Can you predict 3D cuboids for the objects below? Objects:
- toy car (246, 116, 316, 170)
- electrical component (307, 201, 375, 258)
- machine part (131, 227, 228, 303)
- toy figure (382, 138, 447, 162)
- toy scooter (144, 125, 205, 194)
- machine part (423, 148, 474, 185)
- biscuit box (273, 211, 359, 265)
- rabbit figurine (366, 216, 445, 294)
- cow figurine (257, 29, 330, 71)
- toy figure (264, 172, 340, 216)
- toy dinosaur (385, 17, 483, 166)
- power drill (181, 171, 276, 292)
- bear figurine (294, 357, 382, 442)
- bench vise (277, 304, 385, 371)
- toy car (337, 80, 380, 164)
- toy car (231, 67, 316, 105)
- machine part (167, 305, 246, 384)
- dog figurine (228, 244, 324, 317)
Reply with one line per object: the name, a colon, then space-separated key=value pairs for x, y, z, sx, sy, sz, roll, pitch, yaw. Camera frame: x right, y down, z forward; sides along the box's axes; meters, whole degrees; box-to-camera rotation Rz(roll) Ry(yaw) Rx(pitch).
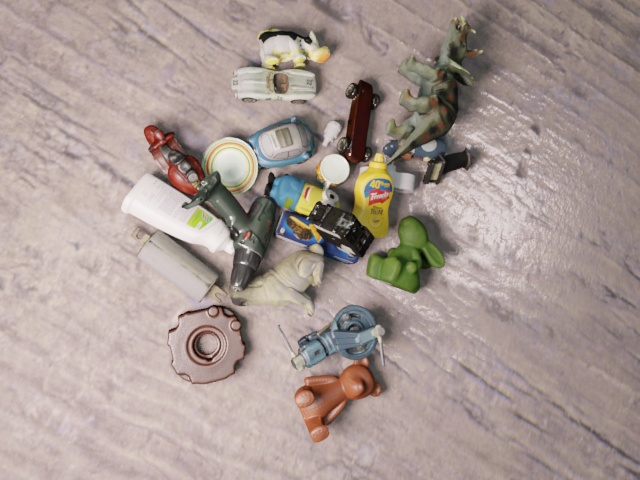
toy car: x=-0.084 y=-0.226 z=1.231 sx=0.162 sy=0.103 sz=0.109 roll=-16 pitch=88 yaw=-15
electrical component: x=0.049 y=-0.018 z=1.163 sx=0.115 sy=0.134 sz=0.058 roll=27 pitch=79 yaw=35
machine part: x=-0.308 y=0.058 z=1.172 sx=0.243 sy=0.079 sz=0.079 roll=37 pitch=79 yaw=-7
toy figure: x=0.232 y=-0.227 z=1.322 sx=0.154 sy=0.057 sz=0.064 roll=-2 pitch=48 yaw=-11
toy scooter: x=-0.316 y=-0.180 z=1.160 sx=0.075 sy=0.135 sz=0.184 roll=-41 pitch=96 yaw=-14
machine part: x=0.317 y=-0.184 z=1.332 sx=0.139 sy=0.084 sz=0.039 roll=-21 pitch=46 yaw=-20
biscuit box: x=-0.003 y=-0.004 z=1.250 sx=0.203 sy=0.059 sz=0.063 roll=20 pitch=81 yaw=-10
rabbit figurine: x=0.214 y=0.032 z=1.262 sx=0.159 sy=0.121 sz=0.170 roll=22 pitch=84 yaw=-16
cow figurine: x=-0.062 y=-0.456 z=1.274 sx=0.167 sy=0.068 sz=0.098 roll=-10 pitch=81 yaw=-14
toy figure: x=-0.039 y=-0.097 z=1.241 sx=0.180 sy=0.089 sz=0.082 roll=19 pitch=90 yaw=-1
toy dinosaur: x=0.273 y=-0.328 z=1.288 sx=0.192 sy=0.131 sz=0.404 roll=16 pitch=77 yaw=-6
power drill: x=-0.191 y=-0.032 z=1.148 sx=0.207 sy=0.086 sz=0.232 roll=41 pitch=51 yaw=-21
bear figurine: x=0.046 y=0.345 z=1.200 sx=0.196 sy=0.132 sz=0.120 roll=-21 pitch=93 yaw=-7
bench vise: x=0.050 y=0.213 z=1.163 sx=0.223 sy=0.241 sz=0.128 roll=-13 pitch=85 yaw=-29
toy car: x=0.091 y=-0.282 z=1.293 sx=0.089 sy=0.053 sz=0.202 roll=12 pitch=81 yaw=-33
toy car: x=-0.107 y=-0.362 z=1.259 sx=0.202 sy=0.056 sz=0.073 roll=-1 pitch=86 yaw=-13
machine part: x=-0.249 y=0.230 z=1.181 sx=0.179 sy=0.056 sz=0.179 roll=1 pitch=86 yaw=-11
dog figurine: x=-0.097 y=0.076 z=1.193 sx=0.191 sy=0.121 sz=0.172 roll=14 pitch=82 yaw=-9
